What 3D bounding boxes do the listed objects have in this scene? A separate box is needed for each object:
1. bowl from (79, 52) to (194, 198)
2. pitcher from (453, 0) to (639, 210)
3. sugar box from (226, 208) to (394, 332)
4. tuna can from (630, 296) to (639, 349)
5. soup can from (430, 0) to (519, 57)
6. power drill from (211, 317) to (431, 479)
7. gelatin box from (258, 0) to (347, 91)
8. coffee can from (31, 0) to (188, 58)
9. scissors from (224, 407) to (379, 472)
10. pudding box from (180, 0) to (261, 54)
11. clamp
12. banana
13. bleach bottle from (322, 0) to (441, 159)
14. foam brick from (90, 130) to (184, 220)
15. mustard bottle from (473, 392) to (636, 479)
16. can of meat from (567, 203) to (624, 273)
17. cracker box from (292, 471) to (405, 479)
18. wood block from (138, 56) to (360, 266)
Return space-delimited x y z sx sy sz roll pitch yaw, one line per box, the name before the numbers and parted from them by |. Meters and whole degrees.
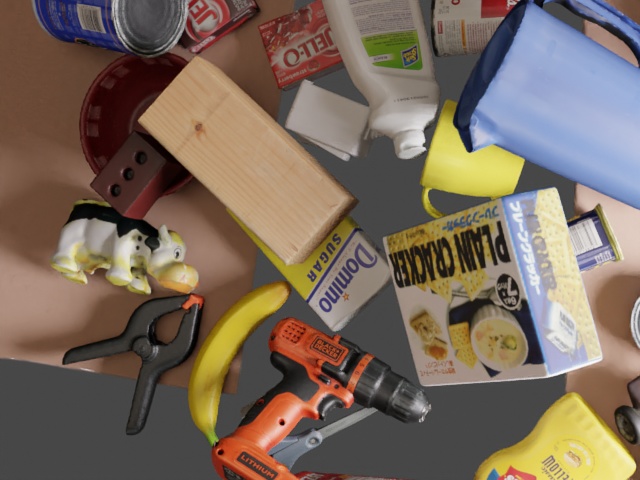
bowl | -0.179 -0.124 1.170 0.162 0.055 0.162 0 88 15
pitcher | 0.260 -0.121 0.990 0.242 0.145 0.149 26 123 -6
sugar box | -0.007 0.001 1.125 0.093 0.048 0.176 -44 77 10
tuna can | 0.345 0.080 1.033 0.086 0.033 0.086 0 88 15
soup can | 0.166 -0.219 1.072 0.102 0.068 0.068 0 89 16
power drill | -0.005 0.183 1.070 0.185 0.057 0.187 26 58 20
gelatin box | -0.013 -0.210 1.140 0.089 0.030 0.073 -20 84 14
coffee can | -0.225 -0.254 1.138 0.141 0.102 0.103 17 93 38
scissors | -0.027 0.202 1.118 0.202 0.016 0.096 -41 118 12
pudding box | -0.131 -0.274 1.169 0.090 0.039 0.113 -32 80 13
clamp | -0.201 0.116 1.176 0.120 0.039 0.171 37 92 0
banana | -0.096 0.125 1.151 0.070 0.037 0.198 24 94 12
bleach bottle | 0.057 -0.199 1.070 0.102 0.068 0.251 -10 73 -4
foam brick | -0.191 -0.067 1.116 0.053 0.051 0.078 42 100 12
mustard bottle | 0.208 0.244 1.053 0.192 0.058 0.096 -42 83 11
can of meat | 0.239 0.009 1.026 0.084 0.102 0.057 -23 83 10
cracker box | 0.058 0.323 1.057 0.214 0.072 0.164 -3 87 32
wood block | -0.069 -0.078 1.068 0.206 0.090 0.091 44 97 8
